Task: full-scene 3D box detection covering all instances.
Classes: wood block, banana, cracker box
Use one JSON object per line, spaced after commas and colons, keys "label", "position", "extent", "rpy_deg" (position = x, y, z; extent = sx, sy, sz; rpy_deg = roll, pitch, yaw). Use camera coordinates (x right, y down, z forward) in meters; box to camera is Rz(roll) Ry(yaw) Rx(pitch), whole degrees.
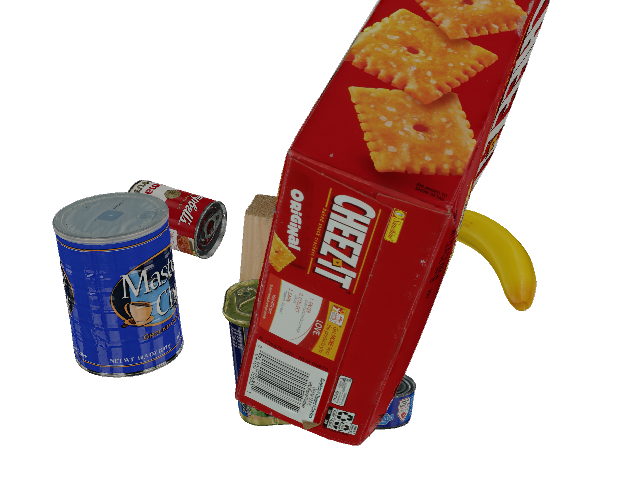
{"label": "wood block", "position": [-0.062, 0.051, 1.482], "extent": [0.090, 0.206, 0.090], "rpy_deg": [8, 22, 5]}
{"label": "banana", "position": [0.169, 0.011, 1.097], "extent": [0.069, 0.037, 0.198], "rpy_deg": [-35, 39, -13]}
{"label": "cracker box", "position": [0.041, -0.036, 0.495], "extent": [0.072, 0.164, 0.213], "rpy_deg": [22, 48, 7]}

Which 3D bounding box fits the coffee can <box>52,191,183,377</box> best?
{"label": "coffee can", "position": [-0.184, 0.039, 0.980], "extent": [0.103, 0.140, 0.103], "rpy_deg": [-3, 25, 1]}

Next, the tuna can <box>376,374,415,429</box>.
{"label": "tuna can", "position": [0.042, 0.141, 0.972], "extent": [0.086, 0.034, 0.086], "rpy_deg": [7, 11, -1]}

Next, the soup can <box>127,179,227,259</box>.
{"label": "soup can", "position": [-0.167, -0.025, 1.214], "extent": [0.102, 0.068, 0.068], "rpy_deg": [17, 6, 21]}

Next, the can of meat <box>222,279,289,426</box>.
{"label": "can of meat", "position": [-0.010, 0.074, 0.715], "extent": [0.102, 0.084, 0.057], "rpy_deg": [-3, 26, 1]}

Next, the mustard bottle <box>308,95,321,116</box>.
{"label": "mustard bottle", "position": [0.032, -0.085, 0.937], "extent": [0.096, 0.192, 0.058], "rpy_deg": [-12, 44, -20]}
